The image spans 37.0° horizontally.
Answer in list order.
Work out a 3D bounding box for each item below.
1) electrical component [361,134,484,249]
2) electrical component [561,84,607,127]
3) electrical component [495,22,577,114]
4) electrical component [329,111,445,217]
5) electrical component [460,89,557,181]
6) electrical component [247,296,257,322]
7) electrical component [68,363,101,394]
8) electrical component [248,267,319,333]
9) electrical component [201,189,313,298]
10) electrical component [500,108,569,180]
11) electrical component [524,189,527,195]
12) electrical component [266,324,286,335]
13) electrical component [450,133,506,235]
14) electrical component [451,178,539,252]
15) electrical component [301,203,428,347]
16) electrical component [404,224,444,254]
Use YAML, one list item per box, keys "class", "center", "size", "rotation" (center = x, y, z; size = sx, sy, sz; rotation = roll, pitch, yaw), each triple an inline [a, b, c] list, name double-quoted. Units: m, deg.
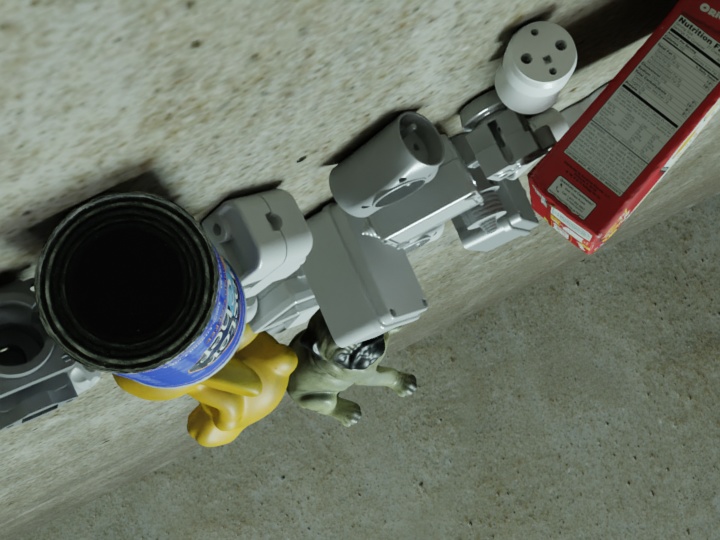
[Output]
- class: "electrical component"
  center: [0.039, -0.060, 0.836]
  size: [0.096, 0.061, 0.062]
  rotation: [-28, 171, 10]
- class: "electrical component"
  center: [0.243, -0.133, 0.969]
  size: [0.138, 0.073, 0.052]
  rotation: [-31, 171, 27]
- class: "electrical component"
  center: [0.113, -0.130, 0.693]
  size: [0.045, 0.045, 0.055]
  rotation: [-26, 171, -6]
- class: "electrical component"
  center: [0.030, -0.076, 0.766]
  size: [0.079, 0.044, 0.077]
  rotation: [-17, 167, -47]
- class: "electrical component"
  center: [0.105, -0.102, 0.799]
  size: [0.066, 0.055, 0.048]
  rotation: [-30, 171, 20]
- class: "electrical component"
  center: [-0.117, 0.024, 0.929]
  size: [0.079, 0.043, 0.077]
  rotation: [-32, 170, 31]
- class: "electrical component"
  center: [-0.254, 0.089, 0.910]
  size: [0.062, 0.043, 0.043]
  rotation: [-28, 172, 17]
- class: "electrical component"
  center: [-0.062, 0.014, 0.973]
  size: [0.062, 0.061, 0.096]
  rotation: [-19, 169, -40]
- class: "electrical component"
  center: [-0.081, -0.015, 0.767]
  size: [0.059, 0.053, 0.095]
  rotation: [-18, 168, -44]
- class: "electrical component"
  center: [0.148, -0.112, 0.927]
  size: [0.065, 0.044, 0.044]
  rotation: [-30, 172, -12]
- class: "electrical component"
  center: [0.151, -0.069, 1.179]
  size: [0.043, 0.043, 0.062]
  rotation: [-17, 169, -47]
- class: "electrical component"
  center: [-0.081, 0.040, 1.139]
  size: [0.064, 0.042, 0.081]
  rotation: [-33, 169, 30]
- class: "electrical component"
  center: [0.091, -0.067, 0.882]
  size: [0.043, 0.081, 0.043]
  rotation: [-26, 172, -4]
- class: "electrical component"
  center: [0.120, -0.063, 1.003]
  size: [0.057, 0.078, 0.113]
  rotation: [-26, 172, 16]
- class: "electrical component"
  center: [0.000, 0.000, 0.903]
  size: [0.057, 0.113, 0.078]
  rotation: [-28, 172, 29]
- class: "electrical component"
  center: [0.029, -0.032, 1.026]
  size: [0.077, 0.044, 0.079]
  rotation: [-19, 168, -44]
